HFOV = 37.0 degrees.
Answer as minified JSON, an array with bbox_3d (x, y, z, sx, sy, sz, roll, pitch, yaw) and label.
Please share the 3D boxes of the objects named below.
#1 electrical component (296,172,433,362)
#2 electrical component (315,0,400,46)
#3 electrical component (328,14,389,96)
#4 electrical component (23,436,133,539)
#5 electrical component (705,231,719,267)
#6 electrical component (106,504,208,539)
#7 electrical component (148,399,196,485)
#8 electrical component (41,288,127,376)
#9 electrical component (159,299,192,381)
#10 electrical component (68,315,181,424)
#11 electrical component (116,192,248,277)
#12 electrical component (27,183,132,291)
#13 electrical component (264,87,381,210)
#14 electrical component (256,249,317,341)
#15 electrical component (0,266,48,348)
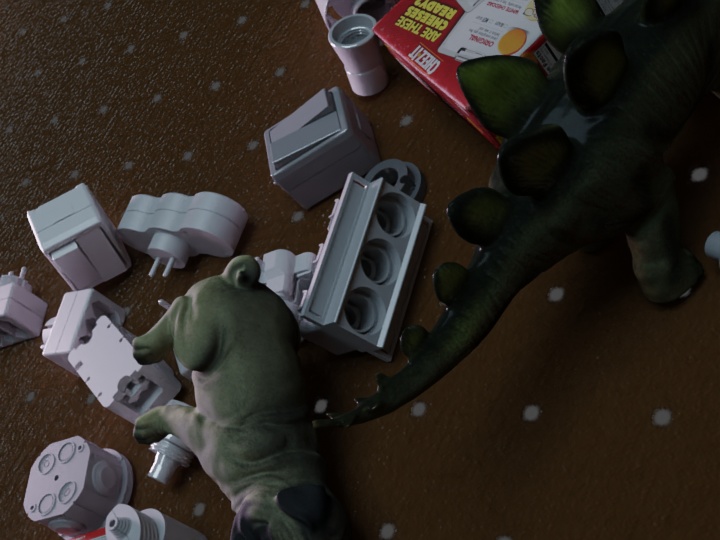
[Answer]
[{"bbox_3d":[0.000,0.000,0.811,0.063,0.079,0.121,-21,45,55],"label":"electrical component"},{"bbox_3d":[0.008,-0.251,0.964,0.099,0.099,0.064,-28,53,20],"label":"electrical component"},{"bbox_3d":[0.002,-0.185,0.943,0.044,0.065,0.044,-9,51,12],"label":"electrical component"},{"bbox_3d":[-0.229,0.178,0.873,0.080,0.051,0.080,-20,50,26],"label":"electrical component"},{"bbox_3d":[0.237,-0.007,0.646,0.048,0.048,0.062,-53,37,-6],"label":"electrical component"},{"bbox_3d":[-0.151,0.196,0.777,0.043,0.081,0.043,-21,49,26],"label":"electrical component"},{"bbox_3d":[-0.144,0.136,0.843,0.043,0.043,0.062,10,67,42],"label":"electrical component"},{"bbox_3d":[-0.266,0.060,0.992,0.077,0.047,0.065,-9,55,35],"label":"electrical component"},{"bbox_3d":[-0.136,0.049,0.874,0.047,0.077,0.065,-38,44,10],"label":"electrical component"},{"bbox_3d":[-0.197,0.088,0.910,0.050,0.056,0.089,-50,43,-3],"label":"electrical component"},{"bbox_3d":[-0.169,-0.026,0.973,0.138,0.052,0.073,1,61,39],"label":"electrical component"},{"bbox_3d":[-0.261,-0.022,1.018,0.062,0.096,0.061,-28,56,-6],"label":"electrical component"},{"bbox_3d":[-0.040,-0.103,0.920,0.096,0.061,0.061,-30,46,18],"label":"electrical component"},{"bbox_3d":[-0.066,0.025,0.851,0.078,0.058,0.057,-19,47,27],"label":"electrical component"},{"bbox_3d":[-0.353,0.031,1.081,0.066,0.047,0.076,-16,51,28],"label":"electrical component"}]
